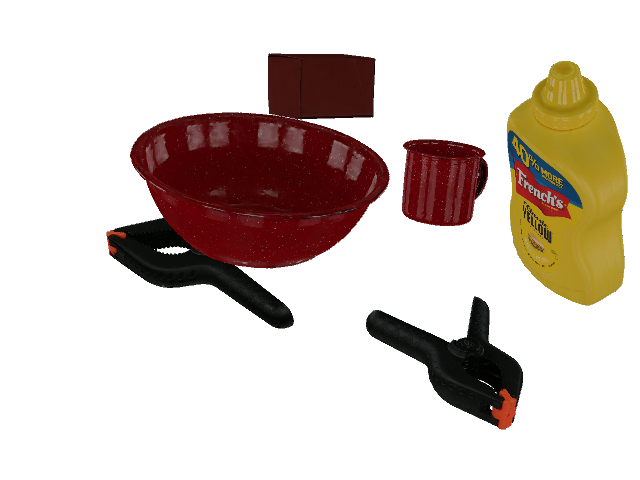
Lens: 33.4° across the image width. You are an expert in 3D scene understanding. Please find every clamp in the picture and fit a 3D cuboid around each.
[{"bbox_3d":[-0.106,0.020,1.031,0.210,0.036,0.164,3,38,2],"label":"clamp"},{"bbox_3d":[0.130,0.099,0.928,0.120,0.039,0.172,-17,36,-24],"label":"clamp"}]

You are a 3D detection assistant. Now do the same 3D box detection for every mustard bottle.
[{"bbox_3d":[0.166,-0.044,0.725,0.058,0.191,0.096,-28,50,-11],"label":"mustard bottle"}]

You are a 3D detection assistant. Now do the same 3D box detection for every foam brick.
[{"bbox_3d":[0.001,-0.131,0.903,0.078,0.051,0.053,-6,15,-33],"label":"foam brick"}]

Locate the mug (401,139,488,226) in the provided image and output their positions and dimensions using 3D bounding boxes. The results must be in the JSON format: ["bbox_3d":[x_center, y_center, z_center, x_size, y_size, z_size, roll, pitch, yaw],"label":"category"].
[{"bbox_3d":[0.145,-0.067,1.219,0.117,0.081,0.093,-9,22,-38],"label":"mug"}]

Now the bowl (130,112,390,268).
[{"bbox_3d":[-0.039,-0.028,0.675,0.162,0.055,0.162,6,26,-3],"label":"bowl"}]
